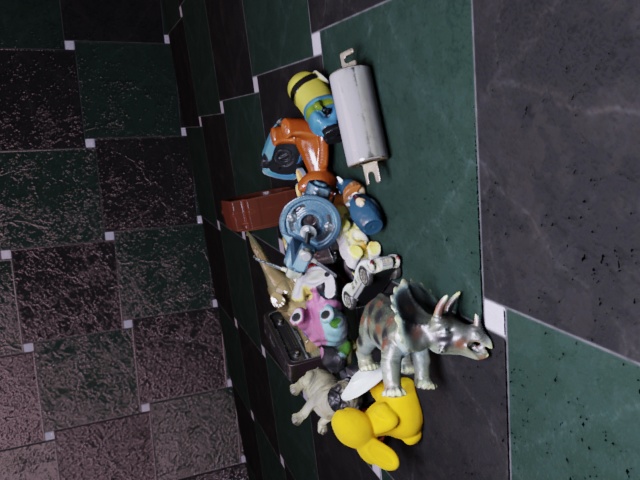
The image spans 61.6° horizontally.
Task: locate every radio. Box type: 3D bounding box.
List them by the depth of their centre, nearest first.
[{"bbox_3d":[-0.067,0.281,1.511,0.230,0.131,0.073,-127,30,-49],"label":"radio"}]

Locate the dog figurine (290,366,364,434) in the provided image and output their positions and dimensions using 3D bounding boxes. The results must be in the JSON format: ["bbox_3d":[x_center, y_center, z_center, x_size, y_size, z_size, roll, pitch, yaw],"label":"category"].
[{"bbox_3d":[0.032,0.339,1.238,0.190,0.121,0.172,-44,39,36],"label":"dog figurine"}]

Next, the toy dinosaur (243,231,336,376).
[{"bbox_3d":[-0.080,0.150,1.410,0.471,0.105,0.198,60,170,7],"label":"toy dinosaur"}]

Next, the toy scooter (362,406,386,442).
[{"bbox_3d":[0.098,0.446,1.253,0.184,0.075,0.135,-140,42,-64],"label":"toy scooter"}]

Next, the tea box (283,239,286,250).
[{"bbox_3d":[-0.035,0.010,1.368,0.169,0.068,0.098,147,108,-67],"label":"tea box"}]

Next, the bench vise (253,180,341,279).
[{"bbox_3d":[-0.033,0.003,1.048,0.223,0.129,0.241,-59,12,20],"label":"bench vise"}]

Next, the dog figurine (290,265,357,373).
[{"bbox_3d":[0.025,0.182,1.194,0.219,0.109,0.191,57,-149,-45],"label":"dog figurine"}]

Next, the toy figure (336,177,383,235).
[{"bbox_3d":[0.076,-0.073,1.053,0.155,0.058,0.064,-115,30,-43],"label":"toy figure"}]

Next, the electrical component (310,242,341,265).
[{"bbox_3d":[-0.002,-0.004,1.208,0.134,0.058,0.114,-12,104,35],"label":"electrical component"}]

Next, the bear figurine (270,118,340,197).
[{"bbox_3d":[-0.027,-0.161,1.177,0.120,0.132,0.195,-177,82,-68],"label":"bear figurine"}]

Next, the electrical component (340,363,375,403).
[{"bbox_3d":[0.091,0.325,1.240,0.119,0.048,0.074,170,88,-70],"label":"electrical component"}]

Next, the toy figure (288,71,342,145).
[{"bbox_3d":[-0.005,-0.276,1.105,0.082,0.089,0.180,-59,44,49],"label":"toy figure"}]

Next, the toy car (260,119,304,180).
[{"bbox_3d":[-0.088,-0.236,1.332,0.103,0.109,0.161,-99,21,-51],"label":"toy car"}]

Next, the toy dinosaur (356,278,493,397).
[{"bbox_3d":[0.133,0.157,0.959,0.405,0.131,0.192,-178,89,-73],"label":"toy dinosaur"}]

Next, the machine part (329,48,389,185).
[{"bbox_3d":[0.069,-0.218,0.960,0.079,0.079,0.243,167,90,-70],"label":"machine part"}]

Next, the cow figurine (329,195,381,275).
[{"bbox_3d":[0.062,-0.011,1.113,0.098,0.068,0.167,99,153,-56],"label":"cow figurine"}]

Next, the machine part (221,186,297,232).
[{"bbox_3d":[-0.150,-0.084,1.430,0.201,0.201,0.087,-170,67,-68],"label":"machine part"}]

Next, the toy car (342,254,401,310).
[{"bbox_3d":[0.097,0.082,1.052,0.201,0.073,0.056,113,142,-57],"label":"toy car"}]

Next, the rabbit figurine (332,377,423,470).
[{"bbox_3d":[0.105,0.358,1.047,0.122,0.173,0.162,157,105,-65],"label":"rabbit figurine"}]
